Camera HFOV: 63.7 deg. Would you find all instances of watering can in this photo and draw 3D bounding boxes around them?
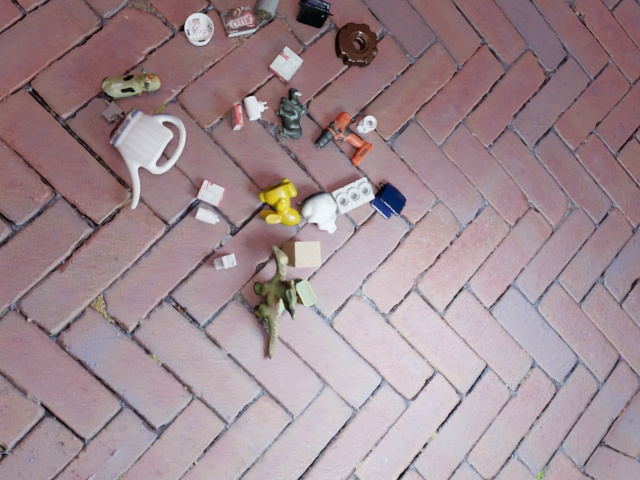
[{"bbox_3d":[-0.611,-0.297,1.746,0.223,0.104,0.350,35,80,-14],"label":"watering can"}]

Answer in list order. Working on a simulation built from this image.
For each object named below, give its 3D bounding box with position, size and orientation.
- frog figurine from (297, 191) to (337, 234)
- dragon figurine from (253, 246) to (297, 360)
[{"bbox_3d":[0.006,-0.096,1.916,0.139,0.121,0.160,-25,83,-35],"label":"frog figurine"},{"bbox_3d":[-0.144,0.225,1.793,0.122,0.242,0.411,-3,87,-22],"label":"dragon figurine"}]
